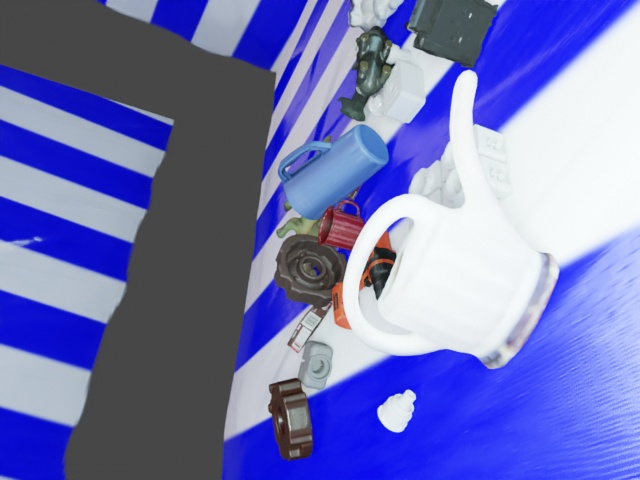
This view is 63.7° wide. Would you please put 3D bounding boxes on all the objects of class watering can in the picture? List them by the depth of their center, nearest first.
[{"bbox_3d":[0.162,0.010,0.578,0.106,0.224,0.341,-67,2,-65],"label":"watering can"}]

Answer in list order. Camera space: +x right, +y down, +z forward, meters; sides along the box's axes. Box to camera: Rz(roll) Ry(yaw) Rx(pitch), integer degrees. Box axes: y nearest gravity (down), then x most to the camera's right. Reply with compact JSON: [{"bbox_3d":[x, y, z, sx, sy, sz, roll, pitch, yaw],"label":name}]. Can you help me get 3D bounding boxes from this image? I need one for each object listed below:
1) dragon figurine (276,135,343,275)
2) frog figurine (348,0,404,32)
[{"bbox_3d":[0.004,-0.070,1.389,0.246,0.122,0.406,35,110,54],"label":"dragon figurine"},{"bbox_3d":[0.164,-0.630,1.392,0.159,0.121,0.140,2,63,35],"label":"frog figurine"}]
